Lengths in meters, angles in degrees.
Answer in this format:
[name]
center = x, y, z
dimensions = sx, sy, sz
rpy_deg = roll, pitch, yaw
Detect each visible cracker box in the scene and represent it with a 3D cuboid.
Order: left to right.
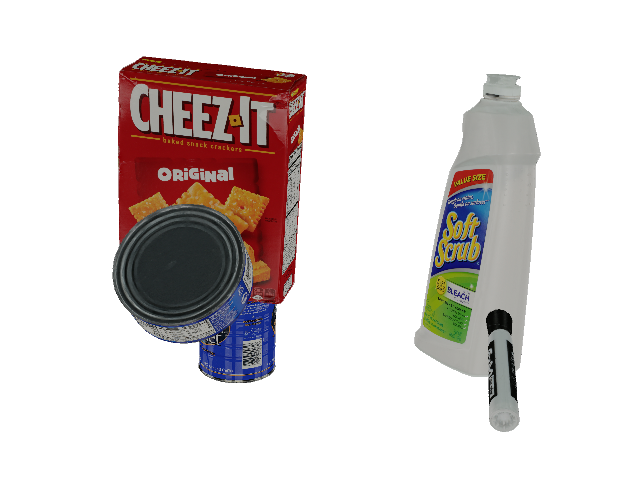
[cracker box]
center = -0.104, -0.054, 1.006
dimensions = 0.164, 0.214, 0.072
rpy_deg = 8, 23, 9

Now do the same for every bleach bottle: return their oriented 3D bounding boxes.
[bleach bottle]
center = 0.138, -0.016, 0.915
dimensions = 0.068, 0.251, 0.103
rpy_deg = -3, 15, -29

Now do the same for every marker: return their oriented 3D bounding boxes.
[marker]
center = 0.123, 0.084, 0.722
dimensions = 0.020, 0.020, 0.121
rpy_deg = 0, 29, 8

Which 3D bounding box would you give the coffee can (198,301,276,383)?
[coffee can]
center = -0.108, 0.100, 1.391
dimensions = 0.103, 0.140, 0.103
rpy_deg = 2, 20, -1

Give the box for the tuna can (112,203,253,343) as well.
[tuna can]
center = -0.086, 0.022, 0.680
dimensions = 0.086, 0.086, 0.033
rpy_deg = 0, -29, 10
